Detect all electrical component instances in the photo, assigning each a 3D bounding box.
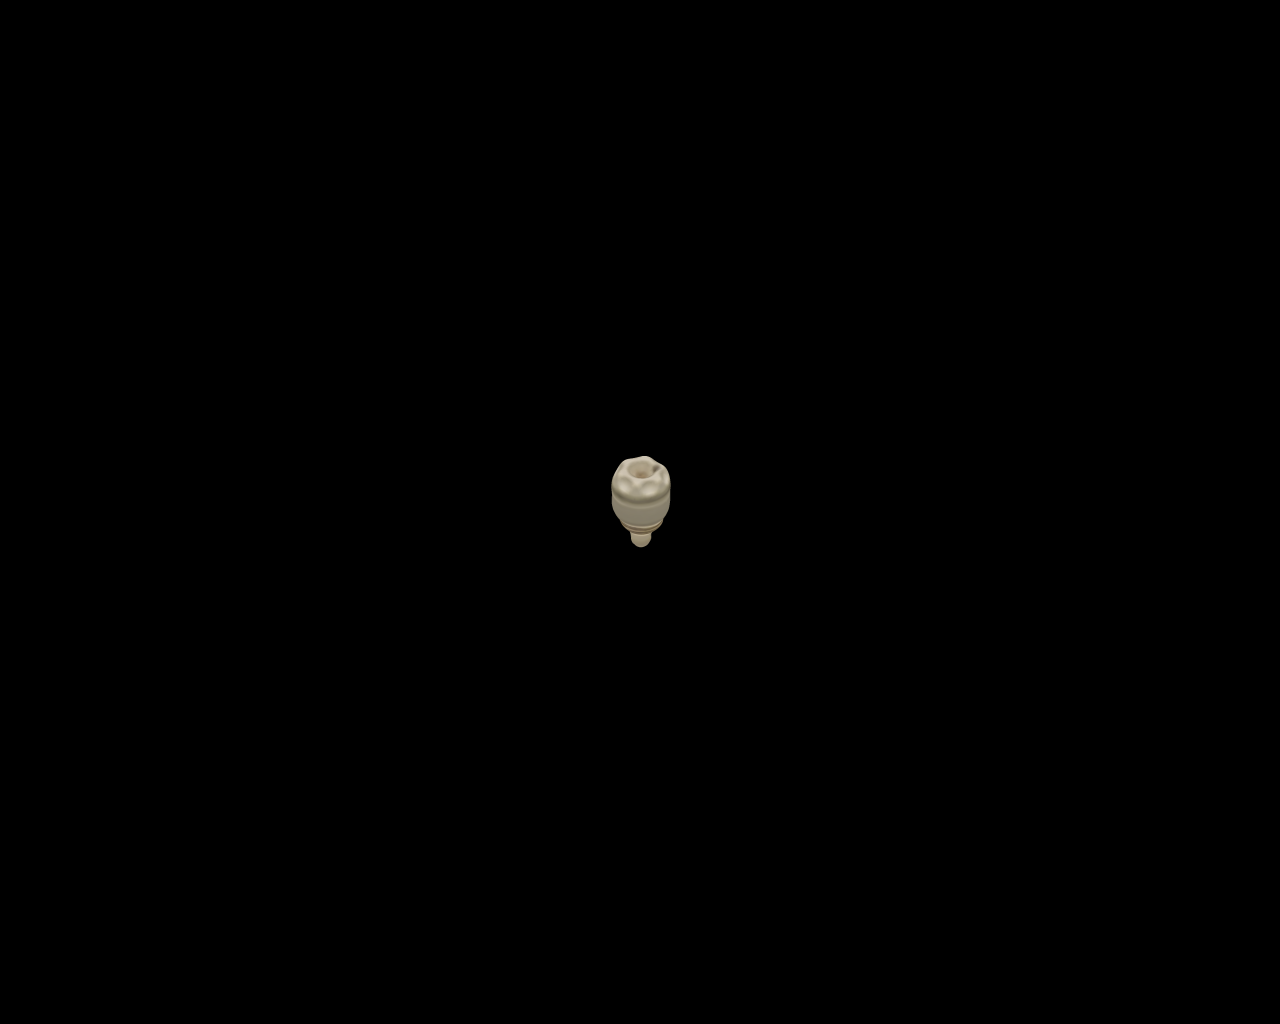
[{"bbox_3d":[0.001,-0.003,0.650,0.035,0.061,0.035,0,41,0],"label":"electrical component"}]
